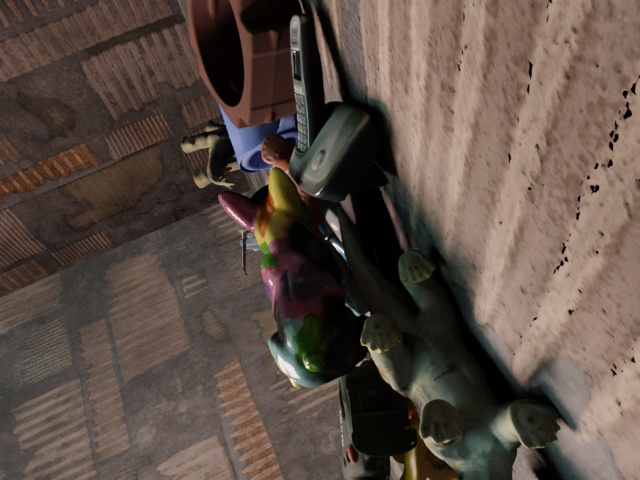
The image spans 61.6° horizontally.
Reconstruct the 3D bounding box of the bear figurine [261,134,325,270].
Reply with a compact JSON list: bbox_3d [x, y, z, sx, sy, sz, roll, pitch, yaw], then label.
[{"bbox_3d":[-0.030,-0.039,0.775,0.132,0.120,0.195,58,-139,-81],"label":"bear figurine"}]

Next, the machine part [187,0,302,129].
[{"bbox_3d":[-0.096,-0.264,0.689,0.202,0.087,0.200,57,154,30],"label":"machine part"}]

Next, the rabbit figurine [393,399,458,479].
[{"bbox_3d":[0.140,0.278,0.773,0.173,0.122,0.162,116,136,-77],"label":"rabbit figurine"}]

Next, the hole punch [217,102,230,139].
[{"bbox_3d":[-0.132,-0.259,0.992,0.092,0.142,0.116,81,175,-49],"label":"hole punch"}]

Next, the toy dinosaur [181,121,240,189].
[{"bbox_3d":[-0.173,-0.190,1.086,0.472,0.199,0.104,-80,-31,-58],"label":"toy dinosaur"}]

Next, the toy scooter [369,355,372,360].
[{"bbox_3d":[0.086,0.128,0.795,0.135,0.075,0.183,-53,-61,-78],"label":"toy scooter"}]

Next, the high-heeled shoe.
[{"bbox_3d":[0.090,0.034,0.696,0.249,0.086,0.145,45,134,10],"label":"high-heeled shoe"}]

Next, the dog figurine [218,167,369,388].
[{"bbox_3d":[-0.033,0.032,0.611,0.219,0.108,0.192,59,-158,-21],"label":"dog figurine"}]

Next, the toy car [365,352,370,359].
[{"bbox_3d":[0.085,0.163,1.074,0.201,0.056,0.073,64,166,6],"label":"toy car"}]

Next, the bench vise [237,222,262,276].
[{"bbox_3d":[-0.089,-0.001,1.044,0.241,0.223,0.128,-7,87,53],"label":"bench vise"}]

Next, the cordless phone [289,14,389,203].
[{"bbox_3d":[0.007,-0.145,0.572,0.147,0.089,0.184,-129,28,-64],"label":"cordless phone"}]

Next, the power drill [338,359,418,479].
[{"bbox_3d":[0.068,0.257,0.676,0.207,0.086,0.232,84,-179,-56],"label":"power drill"}]

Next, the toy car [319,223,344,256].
[{"bbox_3d":[-0.002,-0.003,0.880,0.162,0.103,0.109,49,170,27],"label":"toy car"}]

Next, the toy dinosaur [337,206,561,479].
[{"bbox_3d":[0.123,0.148,0.559,0.192,0.131,0.405,75,174,-51],"label":"toy dinosaur"}]
